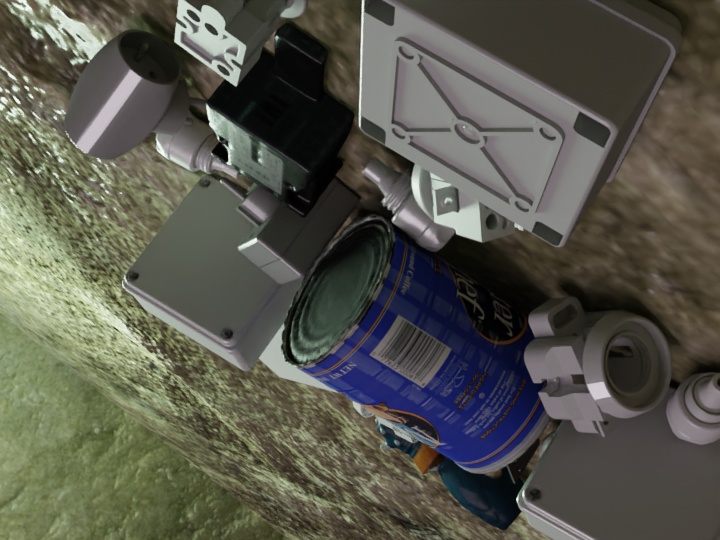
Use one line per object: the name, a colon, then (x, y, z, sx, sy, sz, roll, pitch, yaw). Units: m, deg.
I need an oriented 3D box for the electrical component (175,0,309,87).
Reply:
electrical component: (-0.054, -0.125, 0.504, 0.048, 0.055, 0.066, 36, 161, -1)

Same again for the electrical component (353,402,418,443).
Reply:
electrical component: (0.031, 0.106, 0.909, 0.057, 0.058, 0.078, 24, 159, 25)

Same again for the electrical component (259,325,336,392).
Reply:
electrical component: (-0.041, 0.047, 0.885, 0.089, 0.061, 0.150, 46, 159, -26)

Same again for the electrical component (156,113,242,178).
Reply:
electrical component: (-0.107, -0.082, 0.733, 0.061, 0.035, 0.035, 30, 161, 10)

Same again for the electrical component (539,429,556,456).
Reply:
electrical component: (0.152, 0.138, 0.811, 0.035, 0.035, 0.061, 34, 164, 5)

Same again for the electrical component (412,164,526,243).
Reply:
electrical component: (0.057, -0.041, 0.516, 0.055, 0.066, 0.048, 22, 123, 55)

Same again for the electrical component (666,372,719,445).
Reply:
electrical component: (0.189, 0.072, 0.585, 0.035, 0.035, 0.061, 31, 159, 15)

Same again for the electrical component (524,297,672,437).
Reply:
electrical component: (0.134, 0.053, 0.595, 0.057, 0.058, 0.078, -11, 106, 60)

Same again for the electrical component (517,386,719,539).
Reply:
electrical component: (0.167, 0.124, 0.636, 0.109, 0.108, 0.056, 26, 162, 27)

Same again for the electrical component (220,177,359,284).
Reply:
electrical component: (-0.054, -0.041, 0.689, 0.077, 0.065, 0.047, 40, 161, -12)

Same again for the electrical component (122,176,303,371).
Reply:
electrical component: (-0.101, 0.001, 0.807, 0.109, 0.108, 0.056, 29, 163, 20)

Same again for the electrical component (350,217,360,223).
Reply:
electrical component: (0.000, 0.000, 0.699, 0.048, 0.062, 0.048, 32, 161, 12)

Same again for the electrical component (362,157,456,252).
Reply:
electrical component: (0.028, -0.040, 0.599, 0.061, 0.035, 0.035, 39, 161, 0)

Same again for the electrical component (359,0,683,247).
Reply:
electrical component: (0.057, -0.075, 0.429, 0.109, 0.056, 0.108, 32, 161, 11)

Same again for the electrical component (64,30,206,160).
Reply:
electrical component: (-0.136, -0.107, 0.687, 0.079, 0.043, 0.077, 7, 143, -41)
